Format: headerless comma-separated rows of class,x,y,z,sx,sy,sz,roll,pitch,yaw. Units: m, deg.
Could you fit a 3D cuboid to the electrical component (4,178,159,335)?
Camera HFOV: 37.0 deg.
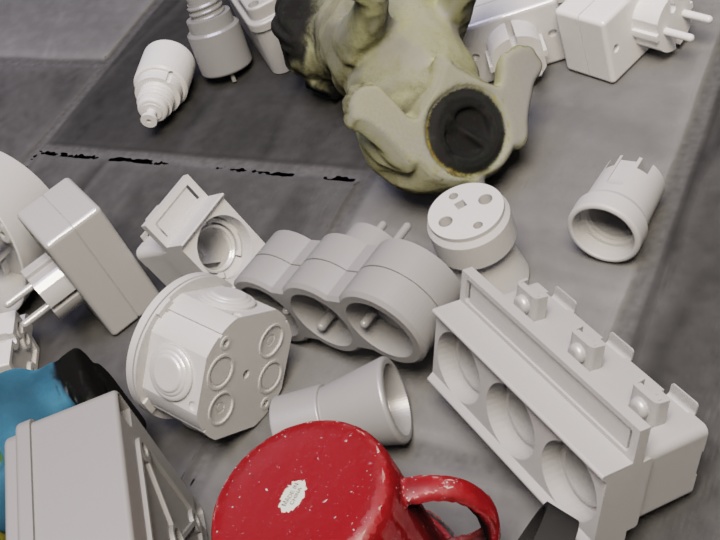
electrical component,-0.175,0.004,0.640,0.076,0.083,0.047,-39,45,-14

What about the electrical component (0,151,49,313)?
electrical component,-0.239,-0.028,0.693,0.099,0.099,0.064,9,47,30

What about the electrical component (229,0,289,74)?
electrical component,-0.057,-0.209,0.808,0.078,0.057,0.113,-28,44,-3

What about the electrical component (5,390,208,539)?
electrical component,-0.105,0.129,0.472,0.056,0.108,0.108,-22,44,0

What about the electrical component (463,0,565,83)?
electrical component,0.098,-0.143,0.684,0.066,0.047,0.076,-16,44,10

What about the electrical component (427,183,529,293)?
electrical component,0.063,-0.013,0.570,0.045,0.055,0.045,-13,45,13

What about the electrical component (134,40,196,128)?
electrical component,-0.146,-0.134,0.790,0.040,0.040,0.078,-8,46,17

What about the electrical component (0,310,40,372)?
electrical component,-0.227,0.057,0.641,0.055,0.048,0.066,-13,44,2

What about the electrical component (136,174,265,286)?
electrical component,-0.094,-0.011,0.630,0.064,0.081,0.042,-5,43,51

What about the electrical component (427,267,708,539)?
electrical component,0.090,0.058,0.483,0.063,0.078,0.121,-18,39,-24

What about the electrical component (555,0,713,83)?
electrical component,0.178,-0.156,0.660,0.083,0.047,0.076,-44,47,-18

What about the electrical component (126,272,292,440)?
electrical component,-0.078,0.045,0.561,0.051,0.080,0.080,21,60,31

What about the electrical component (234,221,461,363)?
electrical component,0.000,0.000,0.573,0.138,0.052,0.073,6,50,47

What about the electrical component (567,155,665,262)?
electrical component,0.137,-0.033,0.569,0.040,0.040,0.046,12,49,32

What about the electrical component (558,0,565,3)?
electrical component,0.087,-0.230,0.761,0.150,0.061,0.089,-7,47,18

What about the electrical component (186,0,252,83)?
electrical component,-0.108,-0.178,0.792,0.040,0.078,0.040,-14,30,8

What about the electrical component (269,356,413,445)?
electrical component,-0.012,0.072,0.534,0.065,0.044,0.044,-17,44,16
